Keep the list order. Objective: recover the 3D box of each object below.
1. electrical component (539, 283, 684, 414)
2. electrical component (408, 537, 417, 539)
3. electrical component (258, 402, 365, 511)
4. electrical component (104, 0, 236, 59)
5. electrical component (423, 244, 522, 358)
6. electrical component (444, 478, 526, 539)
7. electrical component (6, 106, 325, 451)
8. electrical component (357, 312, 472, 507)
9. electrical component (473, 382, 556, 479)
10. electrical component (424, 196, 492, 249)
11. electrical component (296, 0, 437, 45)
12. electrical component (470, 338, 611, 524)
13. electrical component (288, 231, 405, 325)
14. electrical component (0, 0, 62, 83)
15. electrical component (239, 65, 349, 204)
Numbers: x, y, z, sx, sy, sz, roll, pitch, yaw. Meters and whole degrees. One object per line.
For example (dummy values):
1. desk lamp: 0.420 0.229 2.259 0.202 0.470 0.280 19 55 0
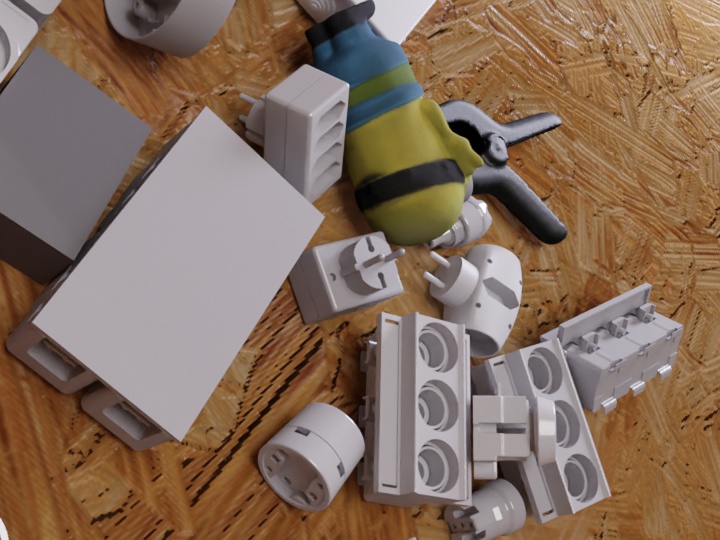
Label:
1. electrical component: 0.204 0.067 0.871 0.121 0.063 0.078 -20 127 -40
2. electrical component: -0.025 0.253 0.639 0.186 0.060 0.105 -24 89 -40
3. electrical component: -0.030 0.118 0.690 0.055 0.055 0.047 53 47 -9
4. electrical component: -0.123 -0.192 0.708 0.064 0.099 0.099 23 61 -36
5. electrical component: 0.080 0.015 0.818 0.079 0.043 0.077 33 56 -23
6. electrical component: 0.089 0.175 0.769 0.046 0.040 0.040 -16 84 -34
7. electrical component: -0.116 0.005 0.662 0.105 0.060 0.186 43 53 -17
8. electrical component: 0.036 0.098 0.740 0.079 0.063 0.121 16 64 -32
9. electrical component: 0.107 0.111 0.744 0.055 0.048 0.066 -1 75 7
10. electrical component: 0.073 -0.033 0.836 0.061 0.035 0.035 -29 92 -38
11. electrical component: 0.004 -0.218 0.843 0.099 0.048 0.099 46 52 -15
12. electrical component: 0.131 0.120 0.805 0.079 0.063 0.121 -12 81 -39
13. electrical component: 0.000 0.000 0.741 0.066 0.077 0.047 -15 83 -40
14. electrical component: -0.238 -0.170 0.635 0.105 0.060 0.186 37 55 -21
15. electrical component: -0.054 -0.099 0.745 0.076 0.083 0.047 28 49 20
